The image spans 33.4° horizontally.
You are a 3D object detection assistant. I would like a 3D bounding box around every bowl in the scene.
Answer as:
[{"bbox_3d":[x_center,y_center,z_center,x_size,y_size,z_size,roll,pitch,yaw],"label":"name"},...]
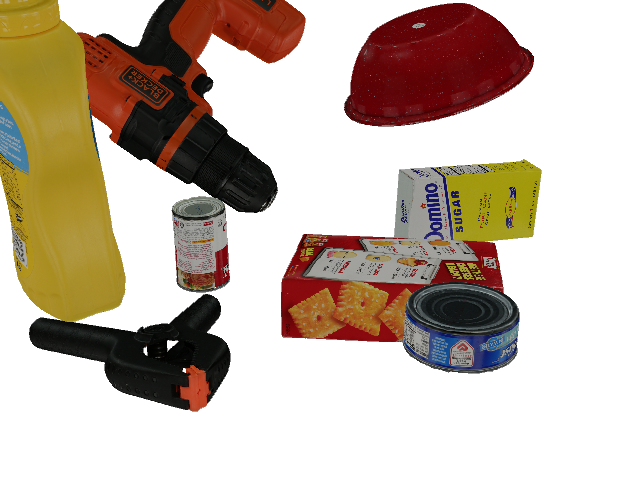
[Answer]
[{"bbox_3d":[0.090,-0.153,0.877,0.162,0.055,0.162,-16,25,7],"label":"bowl"}]

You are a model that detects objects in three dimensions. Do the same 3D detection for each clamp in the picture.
[{"bbox_3d":[-0.120,0.083,0.839,0.164,0.036,0.210,-11,16,-30],"label":"clamp"}]

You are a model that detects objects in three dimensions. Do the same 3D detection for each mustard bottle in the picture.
[{"bbox_3d":[-0.151,-0.057,0.580,0.058,0.192,0.096,-17,33,-21],"label":"mustard bottle"}]

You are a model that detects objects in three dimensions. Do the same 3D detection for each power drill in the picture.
[{"bbox_3d":[-0.082,-0.123,0.795,0.184,0.187,0.057,36,-43,-5],"label":"power drill"}]

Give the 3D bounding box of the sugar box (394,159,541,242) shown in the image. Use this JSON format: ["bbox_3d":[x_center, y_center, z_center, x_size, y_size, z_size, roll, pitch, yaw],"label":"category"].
[{"bbox_3d":[0.180,-0.044,1.305,0.176,0.093,0.048,-7,24,-21],"label":"sugar box"}]

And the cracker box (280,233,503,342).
[{"bbox_3d":[0.075,0.050,1.101,0.214,0.072,0.164,3,16,6],"label":"cracker box"}]

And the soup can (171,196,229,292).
[{"bbox_3d":[-0.149,0.004,1.329,0.068,0.102,0.068,-1,25,0],"label":"soup can"}]

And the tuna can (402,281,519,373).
[{"bbox_3d":[0.105,0.063,0.794,0.086,0.034,0.086,1,24,-1],"label":"tuna can"}]
